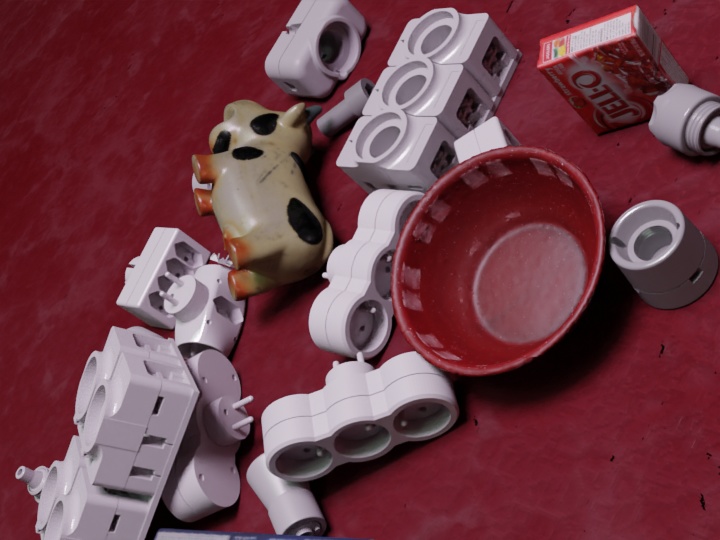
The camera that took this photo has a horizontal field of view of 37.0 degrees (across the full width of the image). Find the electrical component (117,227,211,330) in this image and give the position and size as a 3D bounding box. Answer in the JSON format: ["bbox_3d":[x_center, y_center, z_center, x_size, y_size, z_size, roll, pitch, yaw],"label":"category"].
[{"bbox_3d":[-0.195,0.006,1.013,0.076,0.047,0.083,5,64,45],"label":"electrical component"}]

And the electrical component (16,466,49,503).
[{"bbox_3d":[-0.271,0.186,0.933,0.035,0.061,0.035,-24,47,28],"label":"electrical component"}]

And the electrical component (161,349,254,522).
[{"bbox_3d":[-0.111,0.122,0.842,0.074,0.052,0.138,-28,45,25],"label":"electrical component"}]

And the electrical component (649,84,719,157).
[{"bbox_3d":[0.224,-0.094,0.703,0.043,0.043,0.062,-50,41,0],"label":"electrical component"}]

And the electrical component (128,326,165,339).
[{"bbox_3d":[-0.186,0.077,0.956,0.078,0.040,0.040,17,73,48],"label":"electrical component"}]

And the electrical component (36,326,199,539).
[{"bbox_3d":[-0.193,0.149,0.826,0.186,0.060,0.105,-68,25,10],"label":"electrical component"}]

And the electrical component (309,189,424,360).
[{"bbox_3d":[0.000,0.000,0.832,0.074,0.052,0.138,9,67,46],"label":"electrical component"}]

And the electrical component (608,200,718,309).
[{"bbox_3d":[0.187,-0.011,0.669,0.055,0.047,0.055,-24,46,28],"label":"electrical component"}]

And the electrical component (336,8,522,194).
[{"bbox_3d":[0.054,-0.133,0.877,0.089,0.062,0.150,9,67,46],"label":"electrical component"}]

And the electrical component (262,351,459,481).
[{"bbox_3d":[-0.004,0.089,0.749,0.138,0.052,0.073,-21,46,10],"label":"electrical component"}]

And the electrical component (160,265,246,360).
[{"bbox_3d":[-0.140,0.030,0.918,0.043,0.079,0.077,-15,51,35],"label":"electrical component"}]

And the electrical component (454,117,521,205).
[{"bbox_3d":[0.088,-0.062,0.801,0.077,0.047,0.065,-31,43,22],"label":"electrical component"}]

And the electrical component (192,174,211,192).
[{"bbox_3d":[-0.125,-0.082,1.012,0.047,0.055,0.055,-1,60,47],"label":"electrical component"}]

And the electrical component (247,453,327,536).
[{"bbox_3d":[-0.050,0.164,0.762,0.044,0.044,0.065,-42,45,10],"label":"electrical component"}]

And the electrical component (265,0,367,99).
[{"bbox_3d":[-0.039,-0.214,1.033,0.059,0.054,0.095,15,72,48],"label":"electrical component"}]
